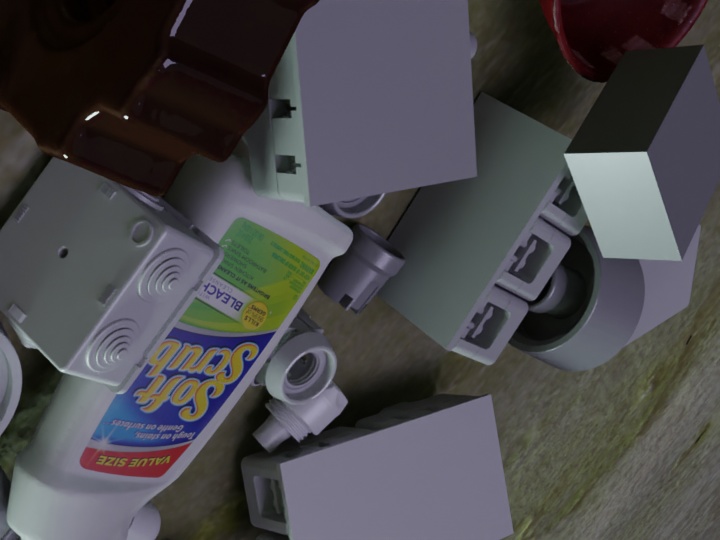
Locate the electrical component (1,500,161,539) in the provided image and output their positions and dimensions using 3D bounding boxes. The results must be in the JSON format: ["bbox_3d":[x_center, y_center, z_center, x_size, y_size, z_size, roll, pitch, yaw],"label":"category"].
[{"bbox_3d":[-0.168,0.165,0.639,0.095,0.054,0.059,-50,139,-2],"label":"electrical component"}]

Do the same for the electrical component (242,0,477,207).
[{"bbox_3d":[-0.006,-0.133,0.530,0.105,0.060,0.186,-13,104,-36],"label":"electrical component"}]

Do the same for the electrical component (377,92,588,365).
[{"bbox_3d":[0.085,-0.025,0.705,0.062,0.089,0.150,25,100,-48],"label":"electrical component"}]

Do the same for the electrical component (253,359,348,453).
[{"bbox_3d":[-0.043,0.093,0.709,0.062,0.043,0.043,-43,138,-8],"label":"electrical component"}]

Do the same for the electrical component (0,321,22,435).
[{"bbox_3d":[-0.215,0.055,0.512,0.108,0.060,0.108,-23,131,-29],"label":"electrical component"}]

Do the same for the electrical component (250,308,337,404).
[{"bbox_3d":[-0.047,0.051,0.666,0.048,0.055,0.066,7,113,-45],"label":"electrical component"}]

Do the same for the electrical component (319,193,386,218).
[{"bbox_3d":[-0.015,-0.060,0.616,0.048,0.055,0.066,-52,139,0],"label":"electrical component"}]

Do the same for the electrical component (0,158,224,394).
[{"bbox_3d":[-0.130,-0.002,0.522,0.099,0.100,0.048,-54,152,2],"label":"electrical component"}]

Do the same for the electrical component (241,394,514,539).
[{"bbox_3d":[0.014,0.160,0.760,0.186,0.060,0.105,-12,94,-36],"label":"electrical component"}]

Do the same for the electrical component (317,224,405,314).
[{"bbox_3d":[0.000,0.000,0.686,0.040,0.040,0.046,25,106,-48],"label":"electrical component"}]

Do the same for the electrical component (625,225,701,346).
[{"bbox_3d":[0.228,0.003,0.887,0.100,0.048,0.099,-27,133,-25],"label":"electrical component"}]

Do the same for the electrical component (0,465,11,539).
[{"bbox_3d":[-0.213,0.118,0.566,0.055,0.055,0.047,-34,140,-20],"label":"electrical component"}]

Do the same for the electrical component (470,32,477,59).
[{"bbox_3d":[0.041,-0.131,0.626,0.062,0.043,0.043,-10,124,-39],"label":"electrical component"}]

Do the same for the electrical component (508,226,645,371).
[{"bbox_3d":[0.143,0.015,0.777,0.060,0.108,0.108,18,105,-41],"label":"electrical component"}]
